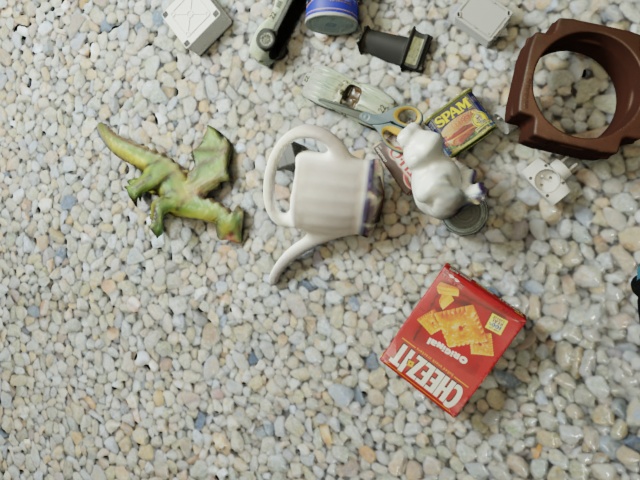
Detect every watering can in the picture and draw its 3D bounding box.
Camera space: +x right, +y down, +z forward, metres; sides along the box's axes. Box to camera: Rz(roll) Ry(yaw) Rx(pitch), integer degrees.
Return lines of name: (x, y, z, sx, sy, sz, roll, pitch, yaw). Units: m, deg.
watering can: (0.003, -0.049, 0.977, 0.224, 0.106, 0.340, 7, 120, 2)

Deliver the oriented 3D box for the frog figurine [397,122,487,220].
frog figurine: (0.183, -0.113, 0.864, 0.159, 0.141, 0.120, 31, 135, -13)

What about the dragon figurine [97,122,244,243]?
dragon figurine: (-0.301, -0.151, 1.112, 0.243, 0.121, 0.413, -33, 80, -3)
